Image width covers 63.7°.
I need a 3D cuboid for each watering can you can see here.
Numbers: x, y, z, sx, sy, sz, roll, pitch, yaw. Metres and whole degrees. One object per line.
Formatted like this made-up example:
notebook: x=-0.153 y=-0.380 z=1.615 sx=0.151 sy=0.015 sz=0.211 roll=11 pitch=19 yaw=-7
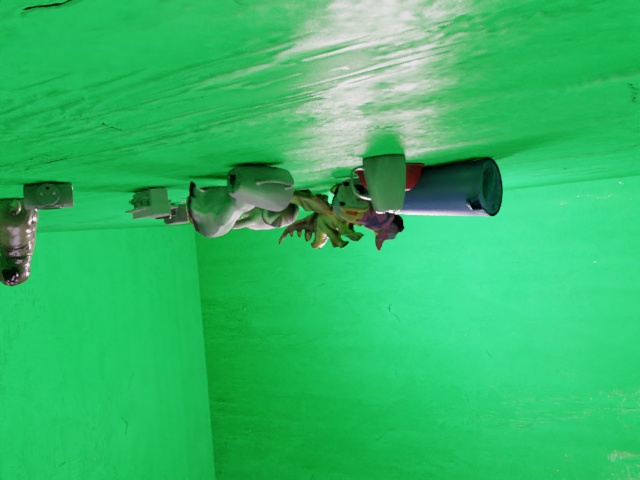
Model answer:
watering can: x=-0.156 y=-0.105 z=1.850 sx=0.351 sy=0.103 sz=0.223 roll=-23 pitch=-169 yaw=-39

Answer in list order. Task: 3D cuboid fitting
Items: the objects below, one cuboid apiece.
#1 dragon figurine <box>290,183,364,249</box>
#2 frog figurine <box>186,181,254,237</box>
dragon figurine: x=0.005 y=-0.080 z=1.598 sx=0.240 sy=0.125 sz=0.405 roll=41 pitch=146 yaw=-18
frog figurine: x=-0.183 y=-0.072 z=1.048 sx=0.159 sy=0.121 sz=0.139 roll=-7 pitch=-166 yaw=-1
